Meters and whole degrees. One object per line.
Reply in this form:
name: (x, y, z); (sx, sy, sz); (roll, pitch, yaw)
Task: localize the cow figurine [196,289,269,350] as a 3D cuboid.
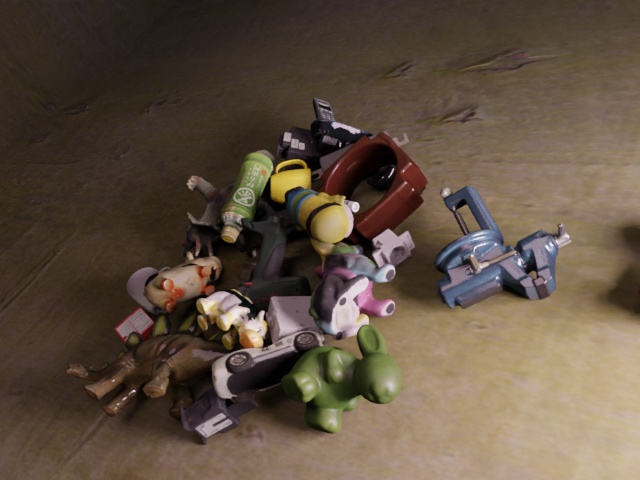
cow figurine: (-0.142, 0.145, 0.970); (0.168, 0.068, 0.098); (25, 38, 37)

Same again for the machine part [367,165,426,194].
machine part: (0.168, -0.127, 1.164); (0.084, 0.039, 0.139); (-37, 38, -16)

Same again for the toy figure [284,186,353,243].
toy figure: (-0.010, -0.048, 1.039); (0.089, 0.082, 0.180); (-38, 42, -21)

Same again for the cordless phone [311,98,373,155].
cordless phone: (0.045, -0.284, 1.329); (0.184, 0.146, 0.088); (-100, 30, -48)

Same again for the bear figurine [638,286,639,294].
bear figurine: (0.507, 0.015, 0.730); (0.120, 0.131, 0.196); (5, 56, 31)

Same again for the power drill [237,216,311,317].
power drill: (-0.131, 0.057, 1.084); (0.232, 0.085, 0.207); (-5, 62, 21)

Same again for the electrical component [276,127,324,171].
electrical component: (-0.040, -0.224, 1.336); (0.134, 0.058, 0.115); (11, 42, -5)

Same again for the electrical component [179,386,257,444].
electrical component: (-0.168, 0.286, 0.906); (0.119, 0.074, 0.048); (-34, 40, 2)

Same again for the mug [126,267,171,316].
mug: (-0.367, 0.116, 1.216); (0.109, 0.080, 0.107); (-37, 50, -16)

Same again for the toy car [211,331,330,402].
toy car: (-0.077, 0.206, 0.888); (0.202, 0.073, 0.056); (-14, 23, -18)

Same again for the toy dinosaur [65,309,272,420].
toy dinosaur: (-0.269, 0.225, 1.013); (0.472, 0.104, 0.199); (-4, 41, 14)

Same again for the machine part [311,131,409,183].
machine part: (0.090, -0.186, 1.245); (0.243, 0.079, 0.079); (-20, 40, 11)

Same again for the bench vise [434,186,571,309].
bench vise: (0.275, -0.003, 0.884); (0.223, 0.128, 0.241); (-36, 54, 24)

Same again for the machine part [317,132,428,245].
machine part: (0.104, -0.104, 1.103); (0.201, 0.087, 0.202); (-43, 41, 11)

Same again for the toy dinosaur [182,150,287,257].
toy dinosaur: (-0.175, -0.101, 1.299); (0.405, 0.131, 0.192); (-29, 56, -11)

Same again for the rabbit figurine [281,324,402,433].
rabbit figurine: (0.058, 0.211, 0.814); (0.170, 0.121, 0.159); (-12, 19, 40)

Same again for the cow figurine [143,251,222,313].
cow figurine: (-0.289, 0.085, 1.155); (0.127, 0.085, 0.195); (7, 21, 37)

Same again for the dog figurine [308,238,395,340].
dog figurine: (0.027, 0.072, 0.978); (0.191, 0.108, 0.219); (-24, 30, -25)

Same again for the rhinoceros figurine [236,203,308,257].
rhinoceros figurine: (-0.097, -0.024, 1.201); (0.190, 0.073, 0.112); (-19, 51, 11)
